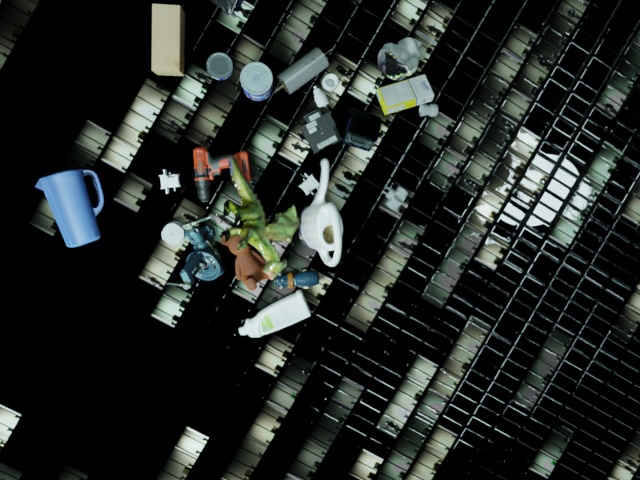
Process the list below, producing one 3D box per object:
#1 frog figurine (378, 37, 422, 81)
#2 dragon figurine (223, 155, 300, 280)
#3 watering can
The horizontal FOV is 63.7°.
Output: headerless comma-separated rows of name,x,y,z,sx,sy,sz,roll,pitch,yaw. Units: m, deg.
frog figurine,0.274,-0.627,1.755,0.137,0.120,0.163,26,56,1
dragon figurine,-0.183,-0.075,1.699,0.243,0.121,0.414,3,79,-29
watering can,0.005,-0.086,1.700,0.104,0.224,0.347,-8,92,-26
